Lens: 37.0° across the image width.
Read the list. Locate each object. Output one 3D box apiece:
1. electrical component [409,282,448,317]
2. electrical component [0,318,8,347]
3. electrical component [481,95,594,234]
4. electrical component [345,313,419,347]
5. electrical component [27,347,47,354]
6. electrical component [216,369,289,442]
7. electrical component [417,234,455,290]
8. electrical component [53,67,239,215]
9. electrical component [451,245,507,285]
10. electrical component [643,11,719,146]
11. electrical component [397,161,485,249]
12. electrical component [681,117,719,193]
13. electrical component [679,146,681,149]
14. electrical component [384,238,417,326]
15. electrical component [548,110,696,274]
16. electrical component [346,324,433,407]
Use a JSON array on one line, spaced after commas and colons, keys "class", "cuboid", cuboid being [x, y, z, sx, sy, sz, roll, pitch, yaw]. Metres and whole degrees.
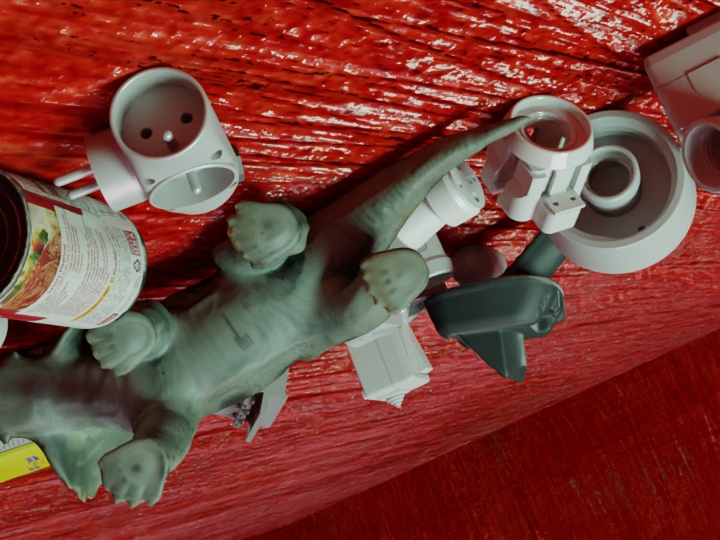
[{"class": "electrical component", "cuboid": [0.040, 0.009, 0.889, 0.055, 0.047, 0.055, -20, 165, -6]}, {"class": "electrical component", "cuboid": [-0.248, 0.033, 0.585, 0.079, 0.044, 0.077, -24, 165, 11]}, {"class": "electrical component", "cuboid": [0.112, -0.071, 0.670, 0.058, 0.078, 0.057, -17, 146, -21]}, {"class": "electrical component", "cuboid": [0.005, 0.035, 0.937, 0.077, 0.043, 0.079, -33, 162, 36]}, {"class": "electrical component", "cuboid": [-0.223, 0.070, 0.770, 0.061, 0.035, 0.035, -22, 165, -9]}, {"class": "electrical component", "cuboid": [-0.102, 0.105, 0.986, 0.063, 0.078, 0.121, 12, 158, -8]}, {"class": "electrical component", "cuboid": [0.047, -0.011, 0.829, 0.040, 0.046, 0.040, -20, 165, -6]}, {"class": "electrical component", "cuboid": [-0.100, -0.050, 0.494, 0.079, 0.044, 0.077, -21, 165, -2]}, {"class": "electrical component", "cuboid": [0.099, -0.002, 0.944, 0.040, 0.040, 0.078, -29, 163, 27]}, {"class": "electrical component", "cuboid": [0.221, -0.114, 0.678, 0.062, 0.061, 0.096, -26, 164, 17]}, {"class": "electrical component", "cuboid": [0.049, -0.046, 0.715, 0.055, 0.045, 0.045, -30, 163, 28]}, {"class": "electrical component", "cuboid": [0.226, -0.074, 0.623, 0.065, 0.044, 0.044, -20, 166, -25]}, {"class": "electrical component", "cuboid": [0.230, -0.082, 0.836, 0.079, 0.043, 0.077, -26, 164, 17]}, {"class": "electrical component", "cuboid": [0.000, 0.000, 0.785, 0.077, 0.065, 0.047, 7, 166, 6]}, {"class": "electrical component", "cuboid": [0.172, -0.057, 0.734, 0.108, 0.108, 0.060, -25, 159, 12]}, {"class": "electrical component", "cuboid": [0.029, 0.085, 1.042, 0.061, 0.096, 0.062, -25, 165, 13]}]
